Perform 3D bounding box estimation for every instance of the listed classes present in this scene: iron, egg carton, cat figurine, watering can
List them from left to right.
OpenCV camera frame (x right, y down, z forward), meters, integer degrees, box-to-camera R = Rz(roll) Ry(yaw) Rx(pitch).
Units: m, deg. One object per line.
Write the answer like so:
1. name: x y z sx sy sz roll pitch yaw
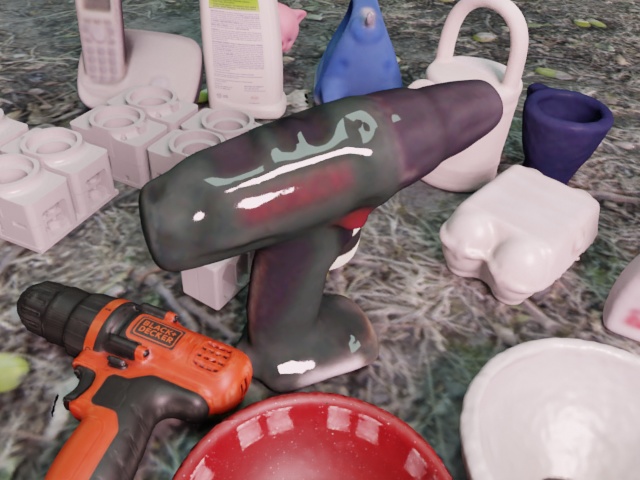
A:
1. cat figurine: -0.083 -0.280 0.780 0.128 0.118 0.067 2 40 -4
2. iron: 0.053 -0.272 0.767 0.118 0.141 0.258 2 40 -3
3. watering can: 0.154 -0.152 0.594 0.100 0.194 0.173 19 42 17
4. egg carton: 0.184 -0.008 0.524 0.107 0.069 0.151 32 47 29

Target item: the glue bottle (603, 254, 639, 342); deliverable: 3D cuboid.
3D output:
1. glue bottle: 0.281 0.012 0.429 0.078 0.173 0.037 15 41 12

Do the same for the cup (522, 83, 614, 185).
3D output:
1. cup: 0.254 -0.114 0.637 0.092 0.095 0.117 -7 41 -14

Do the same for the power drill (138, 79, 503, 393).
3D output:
1. power drill: 0.004 0.001 0.384 0.230 0.208 0.075 -14 43 -21

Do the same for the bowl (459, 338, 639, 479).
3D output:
1. bowl: 0.158 0.143 0.337 0.167 0.075 0.167 3 40 -2

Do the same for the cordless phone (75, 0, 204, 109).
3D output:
1. cordless phone: -0.213 -0.238 0.664 0.147 0.185 0.094 5 40 -1
